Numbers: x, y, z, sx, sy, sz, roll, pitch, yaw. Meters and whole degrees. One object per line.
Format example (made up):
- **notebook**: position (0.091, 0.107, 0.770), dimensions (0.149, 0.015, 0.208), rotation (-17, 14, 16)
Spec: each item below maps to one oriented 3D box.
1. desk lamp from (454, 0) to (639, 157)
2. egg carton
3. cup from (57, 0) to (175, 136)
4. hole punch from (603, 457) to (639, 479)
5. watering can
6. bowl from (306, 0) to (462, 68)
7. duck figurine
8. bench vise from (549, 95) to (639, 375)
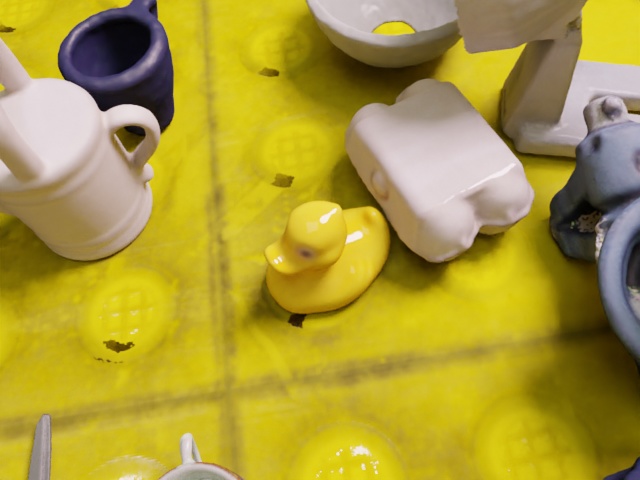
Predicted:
- **desk lamp**: position (0.186, -0.165, 0.417), dimensions (0.203, 0.214, 0.118), rotation (7, 64, 9)
- **egg carton**: position (0.088, -0.057, 0.453), dimensions (0.107, 0.069, 0.150), rotation (-27, 64, -8)
- **cup**: position (-0.163, -0.150, 0.510), dimensions (0.091, 0.095, 0.118), rotation (11, 65, 11)
- **hole punch**: position (0.231, 0.159, 0.316), dimensions (0.108, 0.091, 0.101), rotation (-17, 63, -3)
- **watering can**: position (-0.210, -0.065, 0.416), dimensions (0.173, 0.194, 0.100), rotation (-37, 65, -13)
- **bowl**: position (0.070, -0.218, 0.534), dimensions (0.167, 0.075, 0.167), rotation (-2, 63, 5)
- **duck figurine**: position (0.004, 0.002, 0.422), dimensions (0.104, 0.086, 0.077), rotation (-30, 64, -10)
- **bench vise**: position (0.204, -0.011, 0.333), dimensions (0.121, 0.220, 0.207), rotation (-28, 64, -9)
